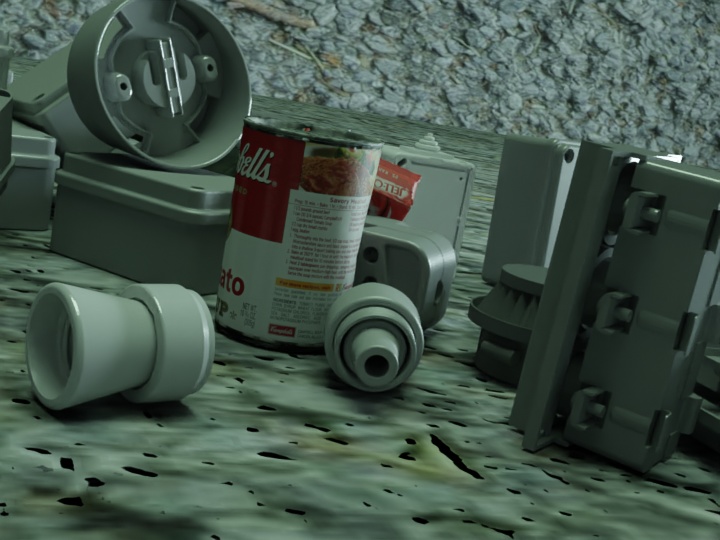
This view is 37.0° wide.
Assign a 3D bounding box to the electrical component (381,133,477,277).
[{"bbox_3d":[0.036,-0.048,0.744,0.062,0.096,0.061,7,11,-20],"label":"electrical component"}]

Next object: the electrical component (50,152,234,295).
[{"bbox_3d":[-0.113,-0.029,0.618,0.113,0.057,0.078,17,13,30],"label":"electrical component"}]

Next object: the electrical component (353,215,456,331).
[{"bbox_3d":[0.000,0.000,0.582,0.095,0.053,0.059,14,12,20],"label":"electrical component"}]

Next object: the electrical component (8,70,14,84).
[{"bbox_3d":[-0.305,-0.115,0.803,0.076,0.083,0.047,18,14,35],"label":"electrical component"}]

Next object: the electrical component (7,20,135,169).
[{"bbox_3d":[-0.185,-0.123,0.749,0.109,0.056,0.109,-40,29,-19],"label":"electrical component"}]

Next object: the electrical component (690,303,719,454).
[{"bbox_3d":[0.179,0.050,0.469,0.079,0.063,0.121,6,12,-22],"label":"electrical component"}]

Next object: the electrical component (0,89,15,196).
[{"bbox_3d":[-0.233,-0.054,0.560,0.078,0.057,0.113,10,29,-4],"label":"electrical component"}]

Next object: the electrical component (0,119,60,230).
[{"bbox_3d":[-0.247,-0.067,0.684,0.078,0.057,0.113,2,14,-37],"label":"electrical component"}]

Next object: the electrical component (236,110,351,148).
[{"bbox_3d":[-0.070,-0.090,0.909,0.121,0.078,0.063,13,6,14],"label":"electrical component"}]

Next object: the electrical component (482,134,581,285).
[{"bbox_3d":[0.149,-0.037,0.763,0.109,0.108,0.056,1,12,-39],"label":"electrical component"}]

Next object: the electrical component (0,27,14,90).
[{"bbox_3d":[-0.289,-0.137,0.692,0.113,0.057,0.078,3,13,-31],"label":"electrical component"}]

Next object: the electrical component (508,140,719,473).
[{"bbox_3d":[0.112,0.014,0.437,0.063,0.121,0.079,20,15,32],"label":"electrical component"}]

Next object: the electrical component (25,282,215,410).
[{"bbox_3d":[-0.087,0.027,0.392,0.055,0.045,0.045,1,14,-40],"label":"electrical component"}]

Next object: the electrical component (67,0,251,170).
[{"bbox_3d":[-0.117,-0.110,0.623,0.099,0.099,0.064,0,9,-42],"label":"electrical component"}]

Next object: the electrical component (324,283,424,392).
[{"bbox_3d":[0.006,0.031,0.459,0.043,0.043,0.062,10,13,-3],"label":"electrical component"}]
